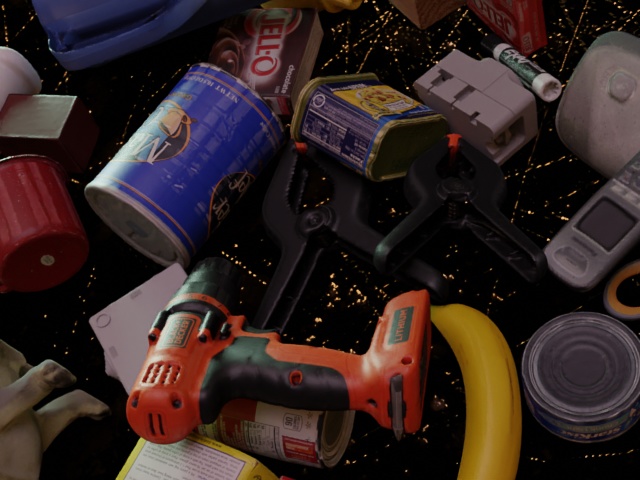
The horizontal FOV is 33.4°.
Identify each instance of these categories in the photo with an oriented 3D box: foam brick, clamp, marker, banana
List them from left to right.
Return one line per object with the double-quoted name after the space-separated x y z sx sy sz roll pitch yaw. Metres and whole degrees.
-0.250 -0.098 0.975 0.078 0.053 0.051 6 59 20 "foam brick"
-0.006 0.001 0.843 0.164 0.036 0.210 -27 50 7 "clamp"
0.092 -0.023 0.797 0.120 0.039 0.171 2 34 -7 "clamp"
0.108 0.118 0.736 0.070 0.037 0.198 -33 44 31 "banana"
0.163 -0.144 0.877 0.020 0.020 0.121 -27 33 -2 "marker"

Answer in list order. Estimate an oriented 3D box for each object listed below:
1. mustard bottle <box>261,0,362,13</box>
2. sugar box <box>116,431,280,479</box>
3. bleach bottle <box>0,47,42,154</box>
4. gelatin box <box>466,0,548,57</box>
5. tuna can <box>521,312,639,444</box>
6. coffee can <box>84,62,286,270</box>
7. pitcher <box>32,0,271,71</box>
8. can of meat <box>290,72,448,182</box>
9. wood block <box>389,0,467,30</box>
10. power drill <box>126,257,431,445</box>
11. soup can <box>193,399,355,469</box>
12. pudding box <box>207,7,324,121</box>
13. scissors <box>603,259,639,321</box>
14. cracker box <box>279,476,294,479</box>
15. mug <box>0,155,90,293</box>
-0.032 -0.263 1.013 0.192 0.058 0.096 37 89 32 "mustard bottle"
-0.107 0.205 0.661 0.093 0.048 0.176 14 64 35 "sugar box"
-0.349 -0.062 0.977 0.103 0.068 0.250 5 61 21 "bleach bottle"
0.155 -0.208 0.911 0.030 0.073 0.089 -31 55 -5 "gelatin box"
0.181 0.093 0.728 0.086 0.033 0.086 -8 55 12 "tuna can"
-0.109 -0.060 0.876 0.103 0.102 0.140 26 68 29 "coffee can"
-0.132 -0.239 0.954 0.243 0.144 0.149 -11 89 25 "pitcher"
0.042 -0.090 0.855 0.084 0.057 0.101 33 29 31 "can of meat"
0.065 -0.300 0.990 0.090 0.091 0.206 -34 54 -7 "wood block"
-0.021 0.069 0.716 0.188 0.057 0.184 -1 32 10 "power drill"
-0.033 0.119 0.755 0.102 0.068 0.068 8 60 22 "soup can"
-0.053 -0.160 0.964 0.090 0.039 0.113 2 58 19 "pudding box"
0.278 0.003 0.769 0.096 0.016 0.201 23 66 28 "scissors"
0.009 0.273 0.639 0.164 0.072 0.213 15 62 25 "cracker box"
-0.251 -0.003 0.899 0.117 0.093 0.081 -46 56 23 "mug"
